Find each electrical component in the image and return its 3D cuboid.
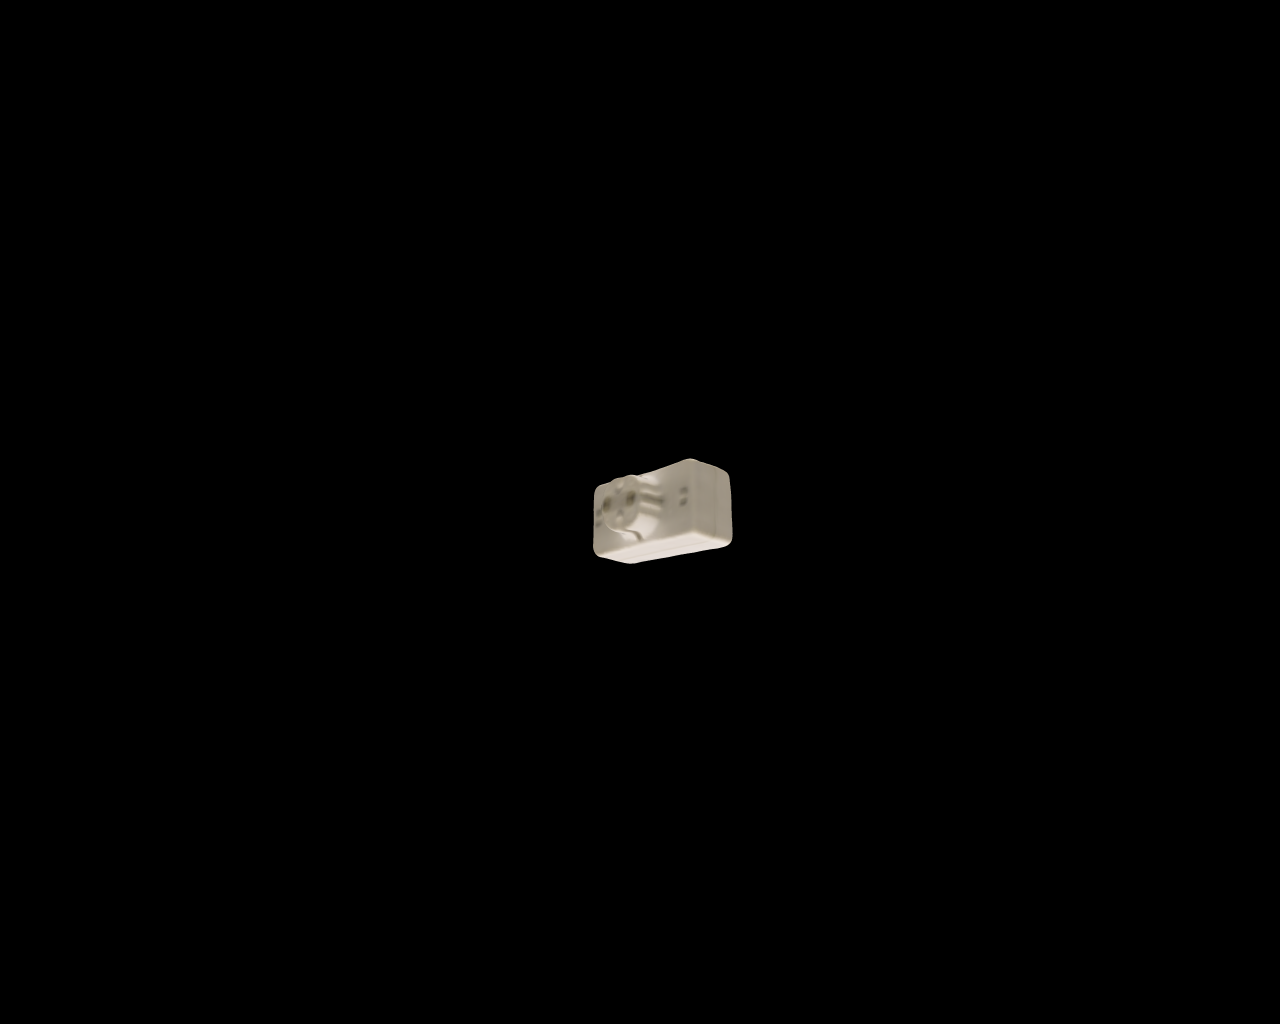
[{"bbox_3d":[0.001,-0.003,0.650,0.083,0.047,0.076,-14,-22,40],"label":"electrical component"}]
